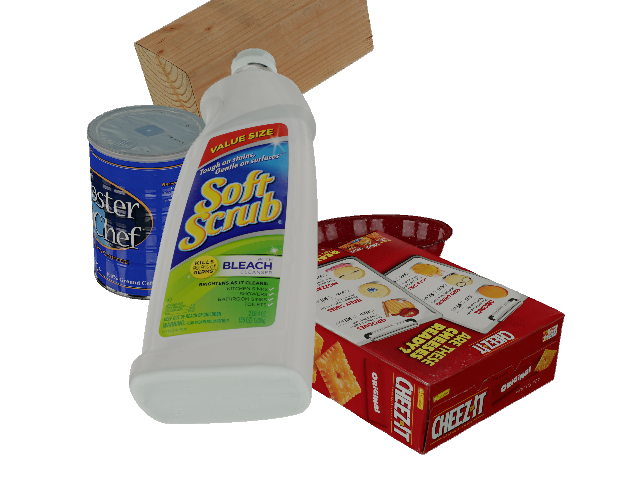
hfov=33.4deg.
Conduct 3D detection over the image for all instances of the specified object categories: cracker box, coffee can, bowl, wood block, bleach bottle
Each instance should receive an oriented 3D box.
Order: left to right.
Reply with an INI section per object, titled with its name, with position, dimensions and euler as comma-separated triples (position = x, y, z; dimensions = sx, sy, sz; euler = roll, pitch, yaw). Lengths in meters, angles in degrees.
[coffee can]
position = -0.149, -0.034, 0.932
dimensions = 0.103, 0.140, 0.103
euler = 3, 30, -2
[bleach bottle]
position = -0.053, -0.016, 0.652
dimensions = 0.102, 0.251, 0.068
euler = -4, -35, 6
[wood block]
position = -0.058, -0.183, 1.011
dimensions = 0.205, 0.091, 0.090
euler = -35, 46, -24
[bowl]
position = 0.055, 0.016, 1.086
dimensions = 0.162, 0.055, 0.162
euler = -3, 13, 1
[cracker box]
position = 0.062, 0.075, 0.876
dimensions = 0.163, 0.072, 0.214
euler = -21, 33, -38
